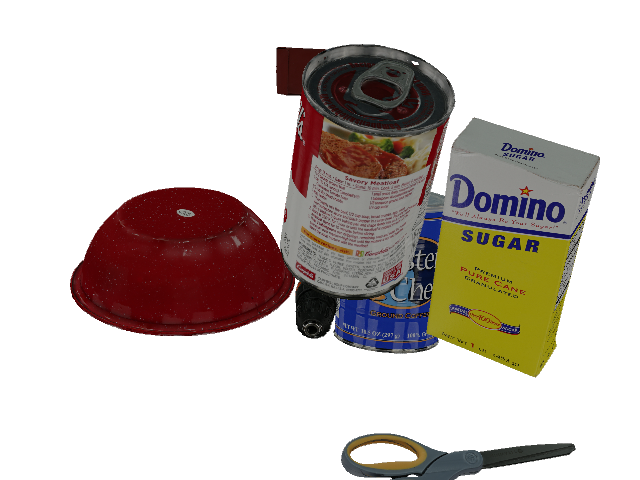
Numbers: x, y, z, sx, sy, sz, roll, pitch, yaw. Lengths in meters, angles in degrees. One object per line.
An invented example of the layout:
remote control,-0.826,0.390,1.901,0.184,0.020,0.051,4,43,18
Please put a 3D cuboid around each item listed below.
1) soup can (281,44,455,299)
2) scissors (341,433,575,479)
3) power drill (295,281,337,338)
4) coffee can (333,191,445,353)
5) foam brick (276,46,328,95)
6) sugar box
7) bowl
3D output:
soup can,0.019,-0.030,0.499,0.068,0.102,0.068,5,42,-5
scissors,0.117,0.198,0.876,0.201,0.016,0.096,6,43,-3
power drill,0.065,0.056,1.241,0.187,0.057,0.184,1,28,5
coffee can,0.068,0.026,1.020,0.103,0.140,0.103,4,12,-1
foam brick,-0.006,-0.183,1.163,0.078,0.051,0.053,0,11,-15
sugar box,0.130,0.008,0.750,0.093,0.176,0.048,20,45,21
bowl,-0.098,0.005,0.761,0.162,0.055,0.162,2,26,-1
